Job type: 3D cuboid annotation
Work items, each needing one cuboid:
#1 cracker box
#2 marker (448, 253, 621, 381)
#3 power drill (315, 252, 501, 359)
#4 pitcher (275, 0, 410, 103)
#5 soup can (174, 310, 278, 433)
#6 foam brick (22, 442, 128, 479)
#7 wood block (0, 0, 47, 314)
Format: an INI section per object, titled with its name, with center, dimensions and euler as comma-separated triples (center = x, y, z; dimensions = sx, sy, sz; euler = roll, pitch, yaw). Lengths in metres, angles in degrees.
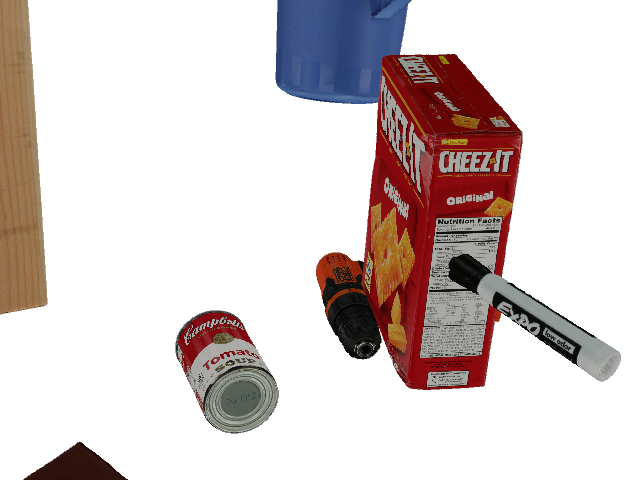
[cracker box]
center = 0.085, -0.017, 0.828
dimensions = 0.072, 0.214, 0.164
euler = -3, 29, -10
[marker]
center = 0.116, 0.040, 0.603
dimensions = 0.020, 0.020, 0.121
euler = 0, 26, -42
[power drill]
center = 0.096, 0.061, 1.149
dimensions = 0.187, 0.057, 0.184
euler = -5, 29, -9
[pitcher]
center = 0.029, -0.243, 0.920
dimensions = 0.145, 0.243, 0.149
euler = 7, 16, 7
[soup can]
center = -0.084, 0.115, 0.938
dimensions = 0.068, 0.068, 0.102
euler = 0, 24, -22
[foam brick]
center = -0.098, 0.138, 0.465
dimensions = 0.078, 0.051, 0.052
euler = 27, 45, 35
[wood block]
center = -0.214, -0.065, 0.601
dimensions = 0.090, 0.206, 0.090
euler = -10, 27, -28
